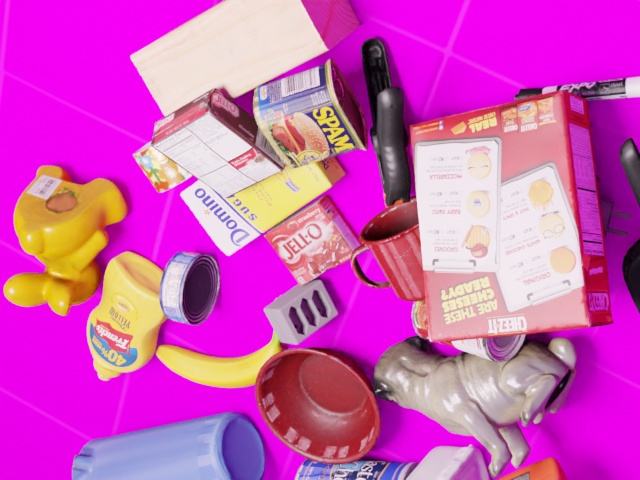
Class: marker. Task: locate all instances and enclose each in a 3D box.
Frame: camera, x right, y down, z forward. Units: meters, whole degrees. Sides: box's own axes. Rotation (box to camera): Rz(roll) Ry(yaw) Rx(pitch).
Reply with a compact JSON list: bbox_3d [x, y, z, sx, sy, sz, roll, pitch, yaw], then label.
[{"bbox_3d":[0.241,-0.138,0.998,0.121,0.020,0.020,-3,115,27],"label":"marker"}]

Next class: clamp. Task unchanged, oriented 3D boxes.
[{"bbox_3d":[0.333,-0.001,1.005,0.164,0.036,0.210,16,126,1],"label":"clamp"},{"bbox_3d":[0.067,-0.113,1.067,0.039,0.120,0.171,-5,135,1],"label":"clamp"}]

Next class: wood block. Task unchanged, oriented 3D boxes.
[{"bbox_3d":[-0.076,-0.201,1.077,0.206,0.090,0.090,-21,106,33],"label":"wood block"}]

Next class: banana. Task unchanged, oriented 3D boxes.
[{"bbox_3d":[-0.116,0.151,1.324,0.198,0.037,0.069,-12,92,29],"label":"banana"}]

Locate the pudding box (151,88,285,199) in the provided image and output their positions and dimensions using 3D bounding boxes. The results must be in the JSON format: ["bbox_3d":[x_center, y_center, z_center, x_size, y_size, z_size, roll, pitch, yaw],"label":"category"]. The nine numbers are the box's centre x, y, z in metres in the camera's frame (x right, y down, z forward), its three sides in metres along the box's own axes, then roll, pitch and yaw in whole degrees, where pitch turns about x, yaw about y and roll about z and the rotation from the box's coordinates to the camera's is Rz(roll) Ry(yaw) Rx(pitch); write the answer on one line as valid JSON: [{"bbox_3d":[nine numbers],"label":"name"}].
[{"bbox_3d":[-0.102,-0.097,1.093,0.090,0.039,0.113,-22,134,37],"label":"pudding box"}]

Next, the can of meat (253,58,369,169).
[{"bbox_3d":[-0.009,-0.121,1.050,0.084,0.057,0.102,-16,143,16],"label":"can of meat"}]

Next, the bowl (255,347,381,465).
[{"bbox_3d":[0.006,0.185,1.267,0.162,0.055,0.162,12,121,20],"label":"bowl"}]

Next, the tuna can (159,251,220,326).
[{"bbox_3d":[-0.154,0.056,1.258,0.034,0.086,0.086,9,120,24],"label":"tuna can"}]

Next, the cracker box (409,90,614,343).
[{"bbox_3d":[0.177,-0.017,1.002,0.164,0.071,0.214,-10,82,36],"label":"cracker box"}]

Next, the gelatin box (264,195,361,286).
[{"bbox_3d":[-0.008,0.002,1.190,0.089,0.030,0.073,-29,101,35],"label":"gelatin box"}]

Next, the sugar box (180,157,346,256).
[{"bbox_3d":[-0.066,-0.061,1.175,0.176,0.048,0.093,-34,95,34],"label":"sugar box"}]

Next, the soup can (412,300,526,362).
[{"bbox_3d":[0.155,0.082,1.108,0.102,0.068,0.068,15,125,48],"label":"soup can"}]

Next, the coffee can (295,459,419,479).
[{"bbox_3d":[0.051,0.316,1.287,0.140,0.102,0.103,-2,115,28],"label":"coffee can"}]

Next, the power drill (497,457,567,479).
[{"bbox_3d":[0.288,0.310,1.161,0.187,0.057,0.185,38,127,-22],"label":"power drill"}]

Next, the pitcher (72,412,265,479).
[{"bbox_3d":[-0.188,0.305,1.395,0.243,0.149,0.145,-19,91,29],"label":"pitcher"}]

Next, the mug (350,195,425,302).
[{"bbox_3d":[0.089,0.015,1.110,0.117,0.093,0.081,-24,109,16],"label":"mug"}]

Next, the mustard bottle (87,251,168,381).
[{"bbox_3d":[-0.247,0.111,1.350,0.096,0.058,0.192,37,127,12],"label":"mustard bottle"}]
